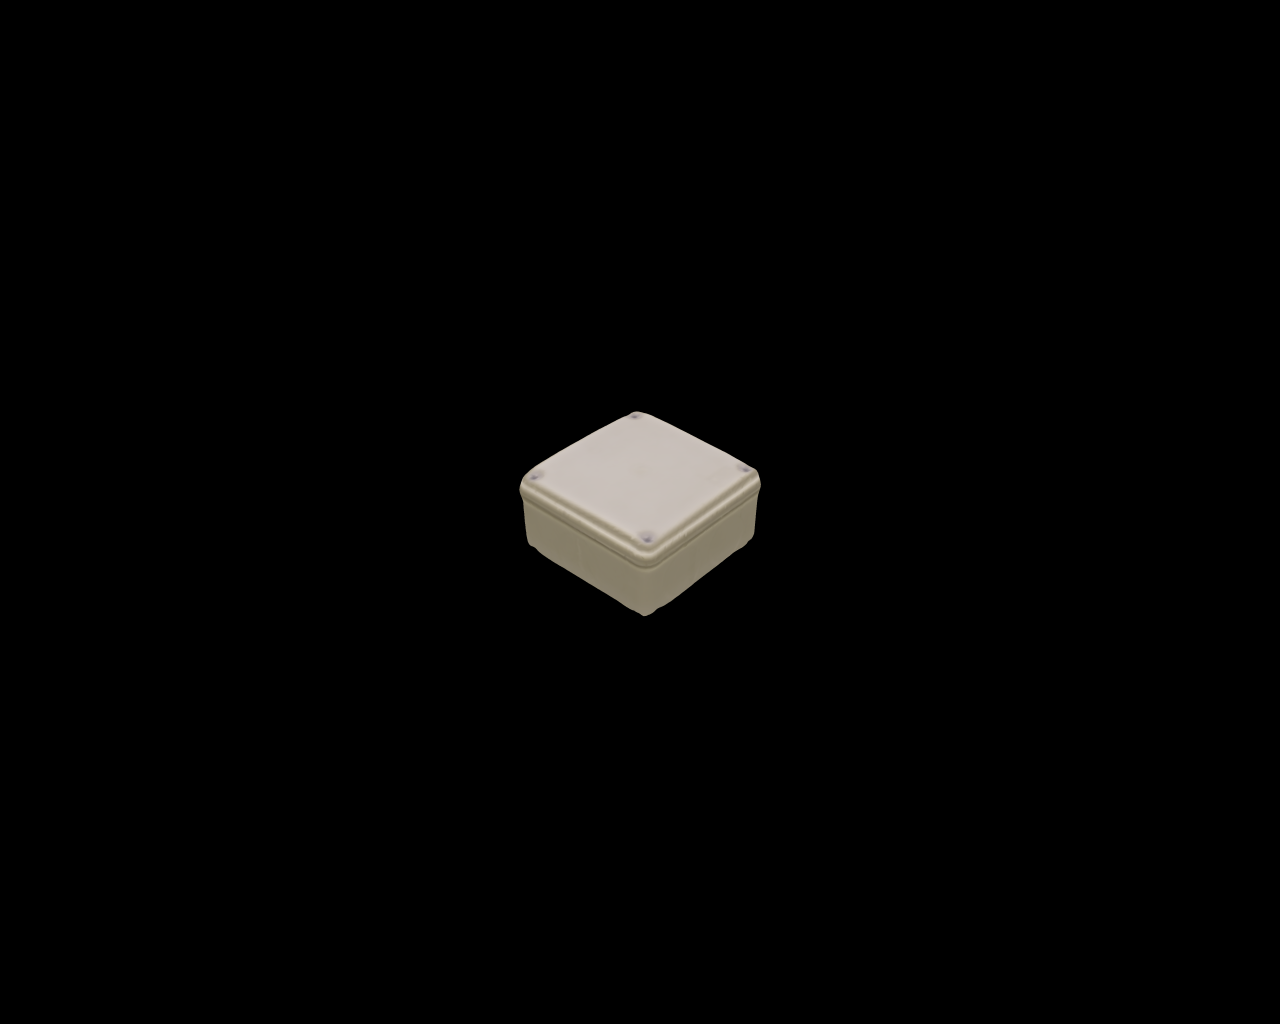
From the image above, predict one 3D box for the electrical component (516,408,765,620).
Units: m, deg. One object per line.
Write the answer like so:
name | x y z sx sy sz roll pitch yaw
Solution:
electrical component | 0.001 -0.003 0.650 0.109 0.056 0.109 30 46 33
